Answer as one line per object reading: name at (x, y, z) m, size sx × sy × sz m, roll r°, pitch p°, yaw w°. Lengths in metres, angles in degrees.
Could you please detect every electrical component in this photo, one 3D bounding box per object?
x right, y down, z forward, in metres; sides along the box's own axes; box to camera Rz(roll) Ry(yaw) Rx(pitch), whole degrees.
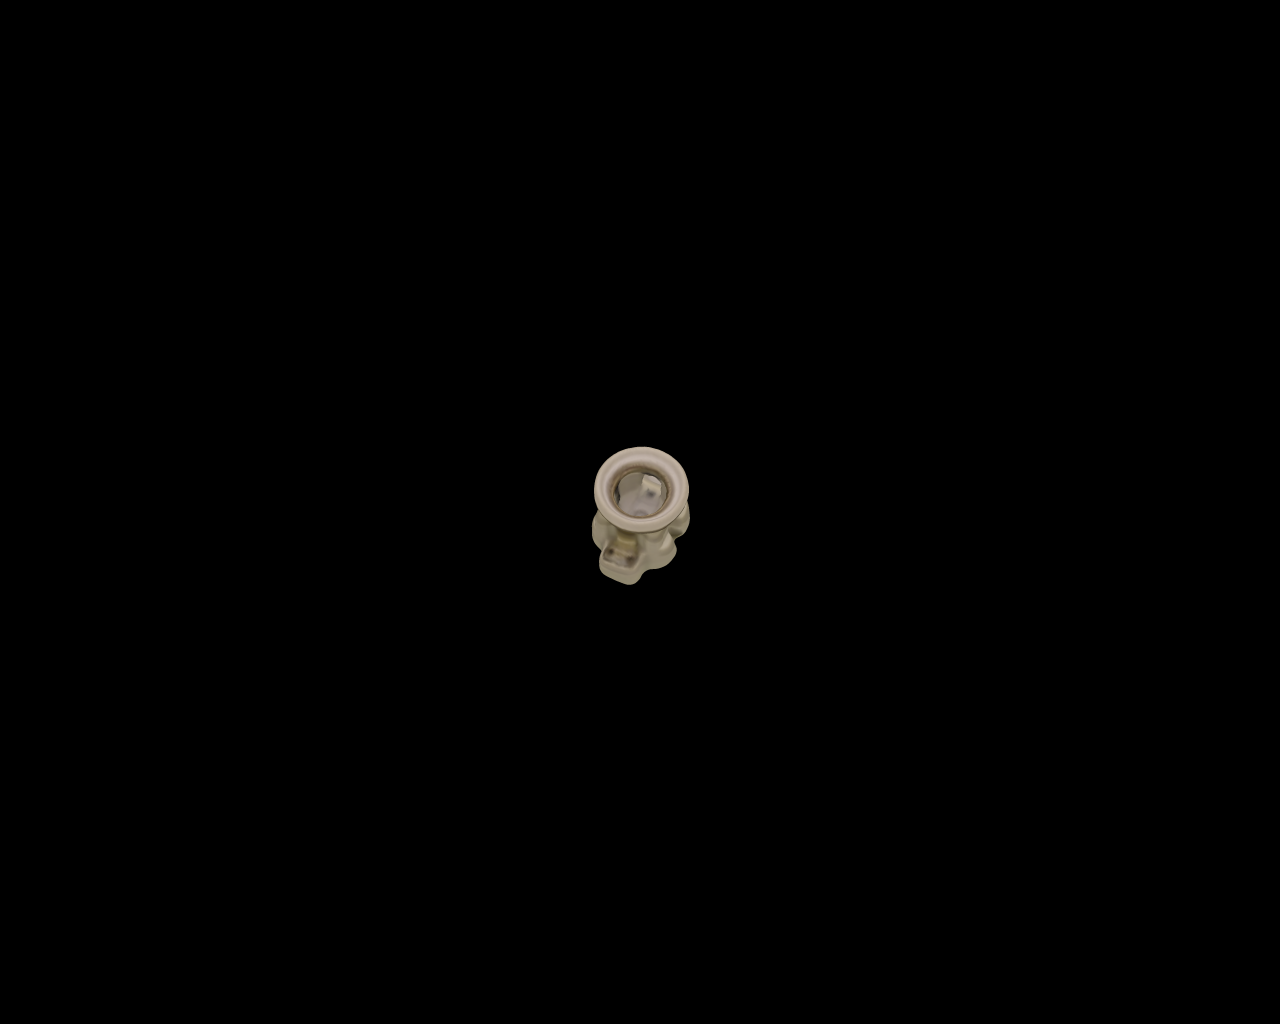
electrical component at (0.001, -0.003, 0.650) m, size 0.058 × 0.078 × 0.056 m, roll 21°, pitch -28°, yaw 12°
